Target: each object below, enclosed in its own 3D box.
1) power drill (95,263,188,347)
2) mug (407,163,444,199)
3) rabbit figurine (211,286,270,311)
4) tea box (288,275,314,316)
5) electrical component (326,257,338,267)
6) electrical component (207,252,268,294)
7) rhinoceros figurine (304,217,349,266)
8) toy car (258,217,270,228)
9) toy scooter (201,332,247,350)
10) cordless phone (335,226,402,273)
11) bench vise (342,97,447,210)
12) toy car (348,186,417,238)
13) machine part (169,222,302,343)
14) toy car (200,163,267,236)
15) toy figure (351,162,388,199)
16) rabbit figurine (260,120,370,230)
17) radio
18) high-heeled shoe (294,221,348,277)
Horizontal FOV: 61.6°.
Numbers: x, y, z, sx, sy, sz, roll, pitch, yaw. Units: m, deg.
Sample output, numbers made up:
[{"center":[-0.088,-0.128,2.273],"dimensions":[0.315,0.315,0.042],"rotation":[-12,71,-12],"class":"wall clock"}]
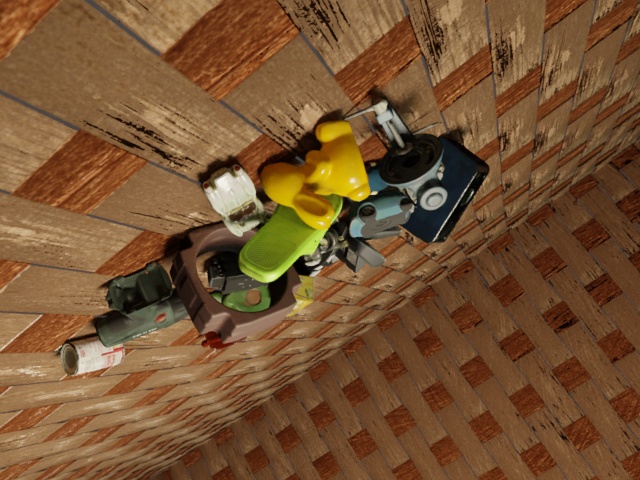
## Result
[{"center":[-0.320,0.118,1.032],"dimensions":[0.232,0.086,0.207],"rotation":[-22,166,-21],"class":"power drill"},{"center":[0.202,-0.157,1.128],"dimensions":[0.109,0.107,0.080],"rotation":[-31,163,-19],"class":"mug"},{"center":[-0.180,0.148,1.266],"dimensions":[0.159,0.121,0.170],"rotation":[-22,174,-19],"class":"rabbit figurine"},{"center":[-0.090,0.139,1.353],"dimensions":[0.098,0.068,0.169],"rotation":[10,158,-23],"class":"tea box"},{"center":[0.036,0.018,1.389],"dimensions":[0.075,0.048,0.119],"rotation":[-30,163,-12],"class":"electrical component"},{"center":[-0.165,0.066,1.114],"dimensions":[0.134,0.058,0.115],"rotation":[-8,157,-17],"class":"electrical component"},{"center":[-0.002,-0.003,1.142],"dimensions":[0.112,0.073,0.190],"rotation":[-19,-171,7],"class":"rhinoceros figurine"},{"center":[-0.039,-0.048,1.098],"dimensions":[0.202,0.053,0.089],"rotation":[-30,159,-6],"class":"toy car"},{"center":[-0.248,0.246,1.459],"dimensions":[0.135,0.075,0.184],"rotation":[-15,159,-40],"class":"toy scooter"},{"center":[0.138,0.005,1.316],"dimensions":[0.184,0.147,0.088],"rotation":[-11,118,-25],"class":"cordless phone"},{"center":[0.150,-0.170,0.961],"dimensions":[0.129,0.224,0.240],"rotation":[-23,133,22],"class":"bench vise"},{"center":[0.129,-0.078,1.208],"dimensions":[0.162,0.103,0.109],"rotation":[-21,158,-4],"class":"toy car"},{"center":[-0.152,0.070,0.973],"dimensions":[0.201,0.201,0.087],"rotation":[-18,158,-37],"class":"machine part"},{"center":[-0.138,-0.063,0.890],"dimensions":[0.073,0.056,0.201],"rotation":[-31,162,-6],"class":"toy car"},{"center":[0.088,-0.121,1.101],"dimensions":[0.154,0.064,0.058],"rotation":[-16,169,-44],"class":"toy figure"},{"center":[-0.011,-0.098,0.905],"dimensions":[0.173,0.162,0.122],"rotation":[-13,171,-5],"class":"rabbit figurine"},{"center":[0.279,-0.110,1.246],"dimensions":[0.073,0.131,0.229],"rotation":[-4,128,-50],"class":"radio"},{"center":[0.009,0.031,1.328],"dimensions":[0.249,0.086,0.145],"rotation":[-36,163,27],"class":"high-heeled shoe"}]
